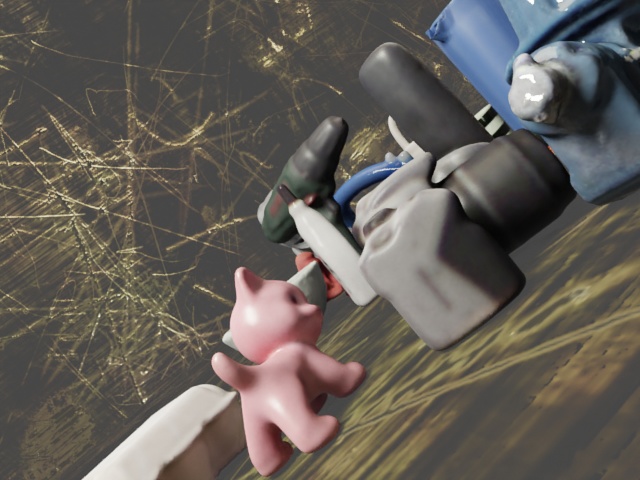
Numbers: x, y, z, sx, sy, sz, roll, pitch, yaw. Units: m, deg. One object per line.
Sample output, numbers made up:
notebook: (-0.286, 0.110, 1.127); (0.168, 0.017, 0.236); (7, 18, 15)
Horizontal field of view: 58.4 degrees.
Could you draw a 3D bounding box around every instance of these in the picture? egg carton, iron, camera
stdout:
egg carton: (-0.127, 0.183, 0.460); (0.107, 0.069, 0.151); (-39, 1, 36)
iron: (0.103, -0.061, 0.908); (0.258, 0.141, 0.119); (-39, 1, 30)
camera: (0.095, -0.018, 0.384); (0.136, 0.101, 0.143); (-39, 1, 13)

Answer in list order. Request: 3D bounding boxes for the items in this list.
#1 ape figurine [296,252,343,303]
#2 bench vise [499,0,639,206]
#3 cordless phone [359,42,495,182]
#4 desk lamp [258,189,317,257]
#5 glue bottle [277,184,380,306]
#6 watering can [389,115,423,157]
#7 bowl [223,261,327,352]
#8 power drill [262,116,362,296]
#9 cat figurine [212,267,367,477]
ape figurine: (-0.006, 0.060, 0.952); (0.076, 0.092, 0.078); (-38, 2, 44)
bench vise: (0.158, -0.146, 0.358); (0.121, 0.219, 0.208); (-39, 1, 28)
cordless phone: (0.086, -0.067, 0.497); (0.094, 0.185, 0.147); (-41, 2, -43)
desk lamp: (-0.032, 0.000, 1.071); (0.118, 0.213, 0.203); (-40, 1, -18)
glue bottle: (0.006, 0.002, 0.679); (0.037, 0.173, 0.078); (-40, 1, -9)
watering can: (0.215, -0.191, 1.107); (0.101, 0.194, 0.172); (-40, 1, -24)
bowl: (-0.047, 0.108, 0.783); (0.167, 0.075, 0.167); (-39, 1, 1)
power drill: (0.020, -0.034, 0.810); (0.229, 0.208, 0.076); (-38, 2, 42)
cat figurine: (-0.032, 0.076, 0.397); (0.067, 0.118, 0.128); (-39, 1, 23)
